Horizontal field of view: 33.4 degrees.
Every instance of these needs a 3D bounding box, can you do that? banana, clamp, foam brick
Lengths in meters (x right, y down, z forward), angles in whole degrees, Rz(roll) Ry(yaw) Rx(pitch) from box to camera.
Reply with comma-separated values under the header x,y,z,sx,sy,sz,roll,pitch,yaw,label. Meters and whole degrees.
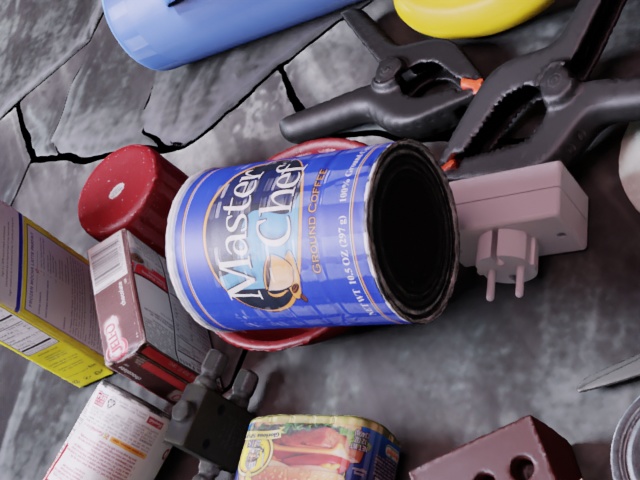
x,y,z,sx,sy,sz,roll,pitch,yaw,label
0.114,-0.177,0.750,0.037,0.069,0.198,-38,26,-33,banana
0.158,-0.103,0.670,0.210,0.036,0.164,-31,51,31,clamp
0.098,0.138,0.568,0.078,0.051,0.053,-30,48,18,foam brick
0.056,-0.123,0.783,0.172,0.039,0.120,6,71,36,clamp

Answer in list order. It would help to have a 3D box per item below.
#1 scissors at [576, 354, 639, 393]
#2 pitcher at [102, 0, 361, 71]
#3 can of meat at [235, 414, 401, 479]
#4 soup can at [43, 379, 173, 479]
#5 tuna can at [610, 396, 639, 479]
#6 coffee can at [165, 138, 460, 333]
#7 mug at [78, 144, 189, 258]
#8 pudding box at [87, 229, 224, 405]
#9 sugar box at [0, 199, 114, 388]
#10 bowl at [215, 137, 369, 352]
x,y,z,sx,sy,sz,roll,pitch,yaw,label
0.232,0.025,0.565,0.202,0.016,0.096,-13,53,31,scissors
-0.068,-0.224,0.875,0.243,0.149,0.145,-17,59,33,pitcher
-0.006,0.153,0.636,0.102,0.057,0.084,-6,56,34,can of meat
-0.147,0.155,0.734,0.069,0.068,0.102,17,73,43,soup can
0.189,0.110,0.528,0.086,0.033,0.086,-20,52,27,tuna can
-0.004,0.001,0.621,0.141,0.102,0.102,-5,59,34,coffee can
-0.141,-0.023,0.837,0.117,0.081,0.093,14,71,42,mug
-0.118,0.058,0.760,0.039,0.090,0.113,-32,47,15,pudding box
-0.222,0.034,0.794,0.048,0.176,0.093,-27,49,20,sugar box
-0.004,0.012,0.727,0.162,0.055,0.162,-19,52,27,bowl
